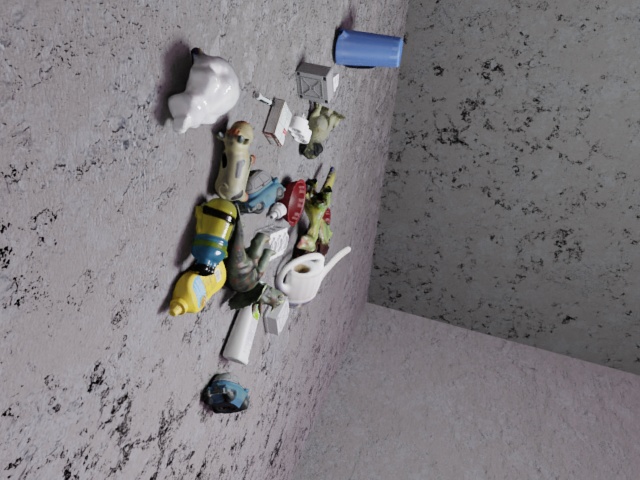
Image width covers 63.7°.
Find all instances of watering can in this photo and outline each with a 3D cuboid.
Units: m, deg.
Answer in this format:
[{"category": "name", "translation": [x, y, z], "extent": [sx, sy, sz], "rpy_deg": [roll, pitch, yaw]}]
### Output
[{"category": "watering can", "translation": [-0.029, 0.138, 1.965], "extent": [0.350, 0.105, 0.219], "rpy_deg": [-14, 131, -38]}]

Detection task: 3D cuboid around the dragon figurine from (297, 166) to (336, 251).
[{"category": "dragon figurine", "translation": [0.006, -0.099, 1.961], "extent": [0.419, 0.122, 0.238], "rpy_deg": [-54, 143, -52]}]

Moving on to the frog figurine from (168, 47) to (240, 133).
[{"category": "frog figurine", "translation": [-0.225, -0.277, 1.000], "extent": [0.134, 0.122, 0.163], "rpy_deg": [116, -12, -50]}]
